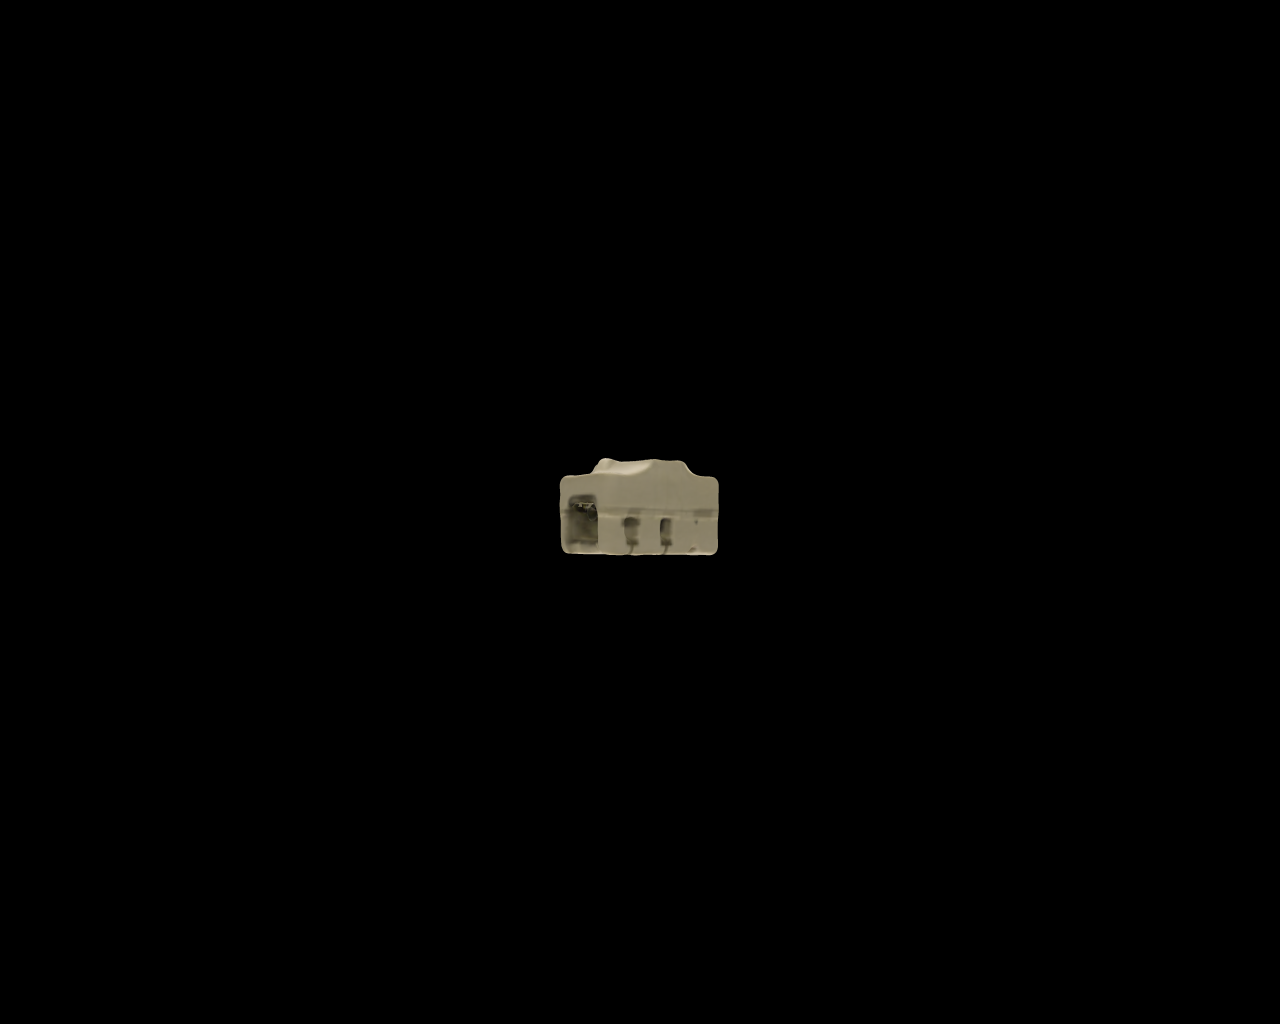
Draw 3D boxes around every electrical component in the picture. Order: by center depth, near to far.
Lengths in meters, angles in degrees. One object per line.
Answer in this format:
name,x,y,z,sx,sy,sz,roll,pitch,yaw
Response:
electrical component,0.001,-0.003,0.650,0.089,0.055,0.050,2,-3,-40
